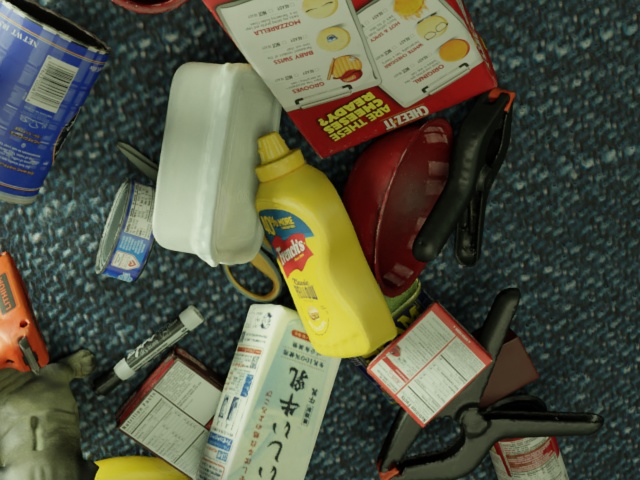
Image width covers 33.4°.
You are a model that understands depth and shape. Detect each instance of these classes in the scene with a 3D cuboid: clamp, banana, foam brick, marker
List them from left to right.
[{"bbox_3d":[-0.207,0.239,1.005,0.197,0.037,0.069,-8,109,-9],"label":"banana"},{"bbox_3d":[-0.159,0.103,0.979,0.121,0.020,0.020,-38,111,2],"label":"marker"},{"bbox_3d":[0.130,-0.052,0.947,0.039,0.120,0.171,16,103,23],"label":"clamp"},{"bbox_3d":[0.138,0.151,0.986,0.210,0.036,0.164,-27,101,3],"label":"clamp"},{"bbox_3d":[0.160,0.122,1.030,0.078,0.051,0.053,-29,110,-1],"label":"foam brick"}]

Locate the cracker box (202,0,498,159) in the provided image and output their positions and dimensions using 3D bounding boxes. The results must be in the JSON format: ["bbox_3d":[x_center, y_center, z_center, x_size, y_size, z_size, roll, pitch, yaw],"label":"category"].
[{"bbox_3d":[0.024,-0.175,0.830,0.164,0.072,0.213,-21,142,17],"label":"cracker box"}]

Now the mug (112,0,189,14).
[{"bbox_3d":[-0.143,-0.238,0.836,0.093,0.081,0.117,-37,111,3],"label":"mug"}]

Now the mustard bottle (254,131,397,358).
[{"bbox_3d":[-0.006,0.001,0.878,0.058,0.096,0.191,-28,103,-26],"label":"mustard bottle"}]

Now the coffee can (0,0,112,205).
[{"bbox_3d":[-0.243,-0.114,0.847,0.102,0.103,0.140,26,101,-18],"label":"coffee can"}]

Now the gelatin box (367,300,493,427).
[{"bbox_3d":[0.097,0.110,0.951,0.073,0.030,0.089,45,96,3],"label":"gelatin box"}]

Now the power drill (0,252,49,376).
[{"bbox_3d":[-0.329,0.079,0.872,0.187,0.184,0.057,-23,143,-12],"label":"power drill"}]

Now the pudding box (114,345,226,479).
[{"bbox_3d":[-0.121,0.166,0.997,0.113,0.039,0.090,40,96,-18],"label":"pudding box"}]

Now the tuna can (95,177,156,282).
[{"bbox_3d":[-0.161,-0.008,0.906,0.033,0.086,0.086,18,104,-18],"label":"tuna can"}]

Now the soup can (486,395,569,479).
[{"bbox_3d":[0.205,0.215,1.061,0.068,0.068,0.102,-22,111,-3],"label":"soup can"}]

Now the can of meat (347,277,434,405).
[{"bbox_3d":[0.074,0.092,1.002,0.102,0.057,0.084,-40,113,4],"label":"can of meat"}]

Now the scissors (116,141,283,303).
[{"bbox_3d":[-0.084,-0.032,0.951,0.096,0.016,0.201,-35,111,0],"label":"scissors"}]

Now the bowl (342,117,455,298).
[{"bbox_3d":[0.062,-0.034,0.929,0.055,0.161,0.162,18,107,24],"label":"bowl"}]
